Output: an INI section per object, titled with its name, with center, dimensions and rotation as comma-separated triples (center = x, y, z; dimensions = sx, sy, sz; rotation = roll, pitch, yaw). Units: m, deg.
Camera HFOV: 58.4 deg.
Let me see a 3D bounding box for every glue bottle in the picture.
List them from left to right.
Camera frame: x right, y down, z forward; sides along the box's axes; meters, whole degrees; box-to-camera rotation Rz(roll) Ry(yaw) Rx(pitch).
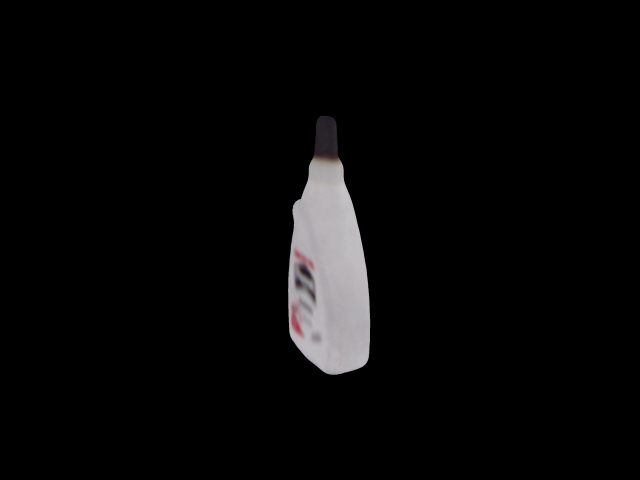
[glue bottle]
center = 0.004, 0.001, 0.400
dimensions = 0.037, 0.173, 0.077
rotation = -9, 19, -28
